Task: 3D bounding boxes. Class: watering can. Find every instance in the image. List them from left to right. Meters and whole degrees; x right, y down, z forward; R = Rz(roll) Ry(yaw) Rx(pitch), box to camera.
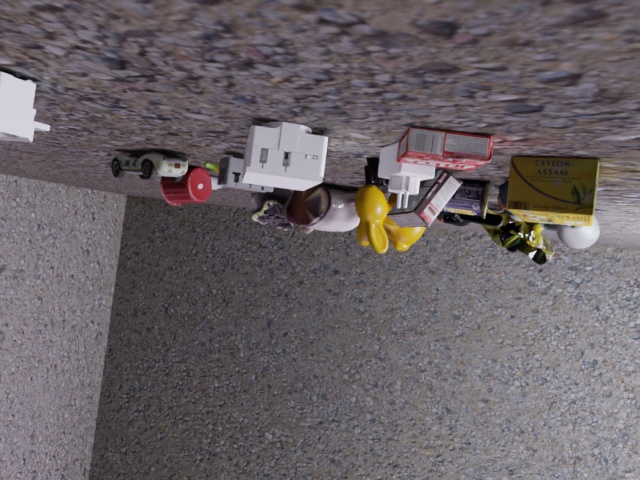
[{"bbox_3d":[0.004,-0.066,1.304,0.224,0.105,0.344,6,163,-42],"label":"watering can"}]

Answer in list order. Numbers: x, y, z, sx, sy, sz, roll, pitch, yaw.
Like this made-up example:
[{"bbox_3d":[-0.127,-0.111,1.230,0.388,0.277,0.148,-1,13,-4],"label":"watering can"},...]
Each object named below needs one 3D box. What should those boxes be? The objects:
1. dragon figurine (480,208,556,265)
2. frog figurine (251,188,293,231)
[{"bbox_3d":[0.438,-0.038,1.271,0.408,0.122,0.244,24,-179,-16],"label":"dragon figurine"},{"bbox_3d":[-0.123,-0.114,1.443,0.137,0.120,0.163,-1,-145,0],"label":"frog figurine"}]
